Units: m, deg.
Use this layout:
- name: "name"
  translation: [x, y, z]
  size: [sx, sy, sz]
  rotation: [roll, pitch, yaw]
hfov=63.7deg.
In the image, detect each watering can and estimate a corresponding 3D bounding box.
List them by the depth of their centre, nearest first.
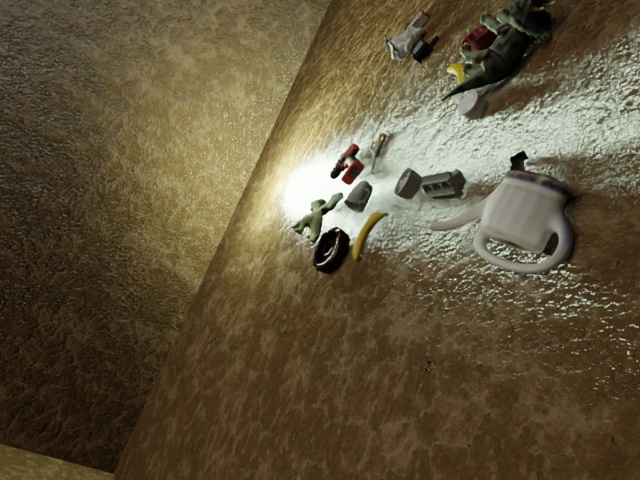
- name: "watering can"
  translation: [0.408, -0.058, 1.154]
  size: [0.351, 0.103, 0.224]
  rotation: [28, 90, 49]

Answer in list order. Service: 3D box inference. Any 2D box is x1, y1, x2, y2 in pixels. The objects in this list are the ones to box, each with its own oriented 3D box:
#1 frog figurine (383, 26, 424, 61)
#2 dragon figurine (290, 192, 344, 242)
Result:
- name: "frog figurine"
  translation: [0.368, -0.842, 2.199]
  size: [0.159, 0.121, 0.139]
  rotation: [-21, 21, 3]
- name: "dragon figurine"
  translation: [0.006, -0.104, 2.058]
  size: [0.243, 0.121, 0.412]
  rotation: [-51, 16, -3]
